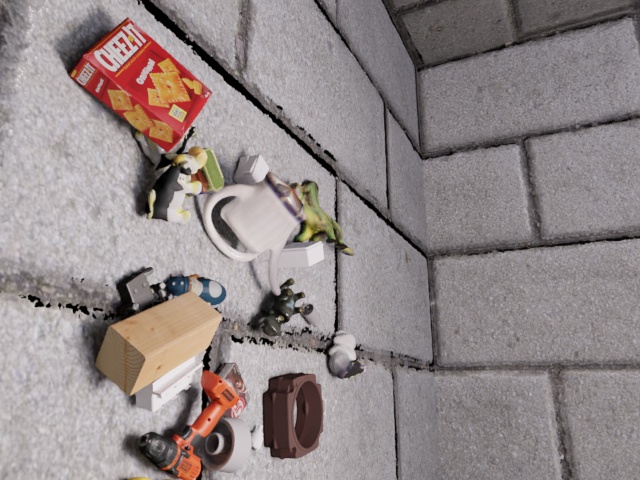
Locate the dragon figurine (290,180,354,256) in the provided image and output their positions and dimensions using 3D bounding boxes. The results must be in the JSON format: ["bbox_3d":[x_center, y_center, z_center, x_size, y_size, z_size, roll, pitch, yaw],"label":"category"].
[{"bbox_3d":[0.005,-0.085,1.688,0.407,0.121,0.246,25,52,-62],"label":"dragon figurine"}]

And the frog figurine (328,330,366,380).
[{"bbox_3d":[0.073,0.376,1.714,0.136,0.122,0.162,31,19,-49],"label":"frog figurine"}]

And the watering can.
[{"bbox_3d":[-0.129,-0.020,1.254,0.341,0.224,0.106,52,1,-37],"label":"watering can"}]
